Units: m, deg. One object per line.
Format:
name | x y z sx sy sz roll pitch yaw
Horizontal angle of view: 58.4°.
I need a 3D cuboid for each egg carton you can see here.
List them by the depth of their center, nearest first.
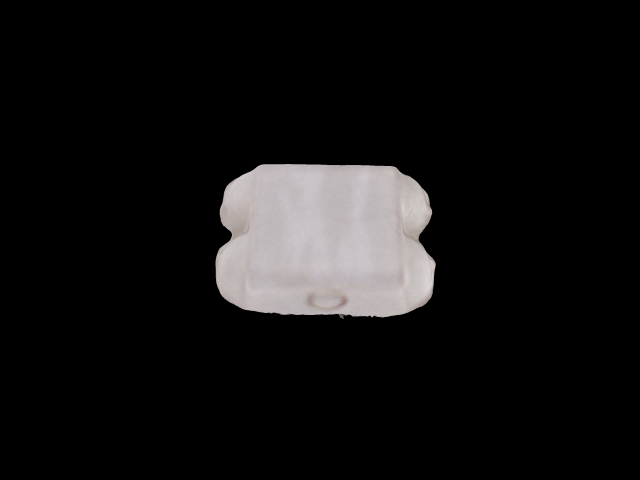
egg carton | 0.004 0.001 0.400 0.150 0.069 0.107 0 65 0
